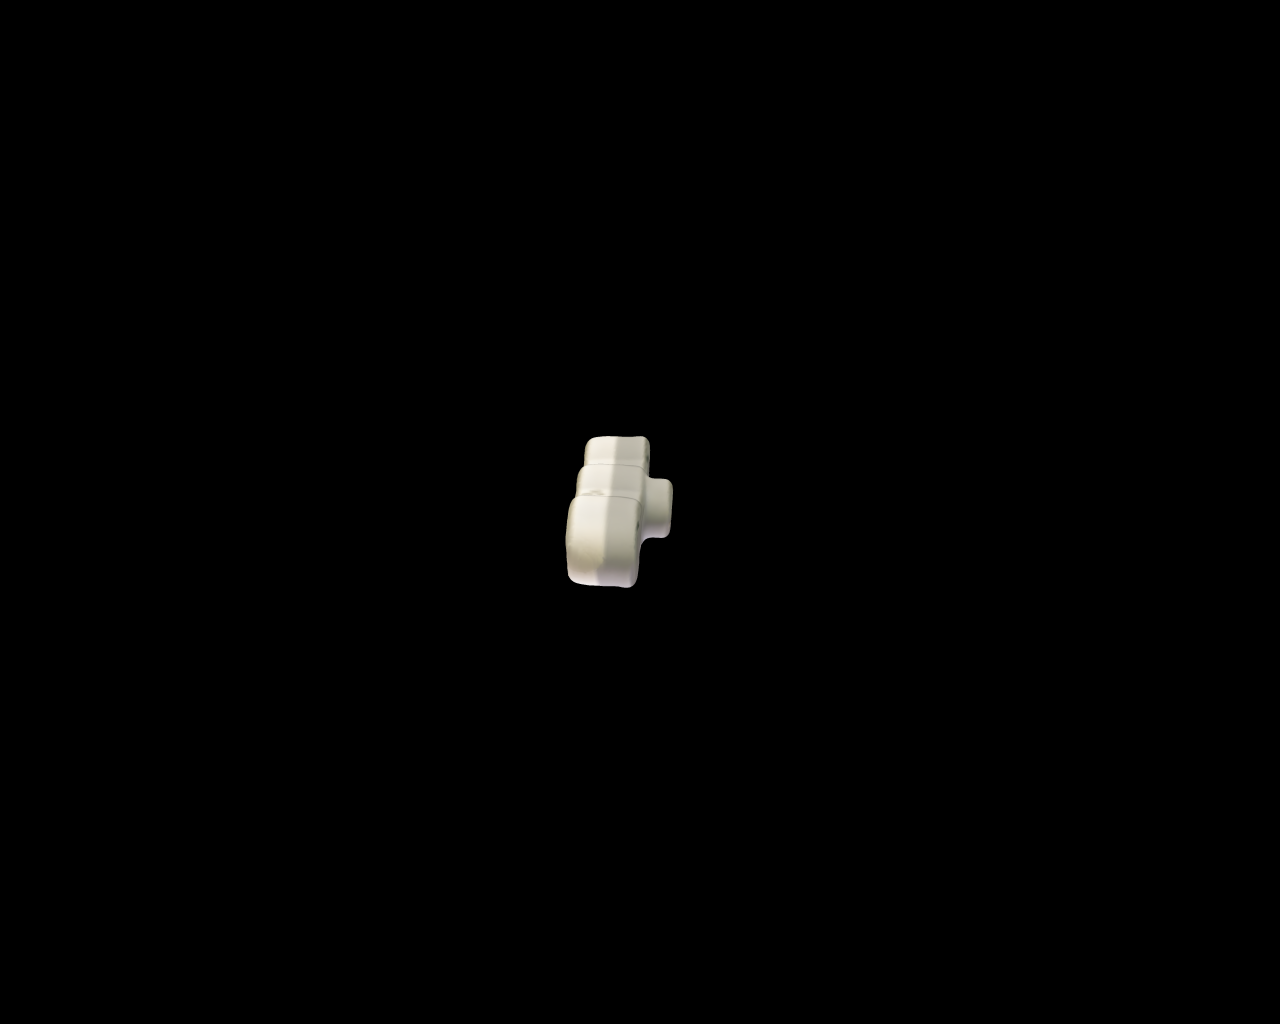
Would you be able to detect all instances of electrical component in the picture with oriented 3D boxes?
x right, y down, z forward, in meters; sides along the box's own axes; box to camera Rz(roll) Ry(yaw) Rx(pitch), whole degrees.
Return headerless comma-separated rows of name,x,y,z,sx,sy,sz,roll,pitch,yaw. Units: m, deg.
electrical component,0.001,-0.003,0.650,0.074,0.052,0.138,2,27,3
